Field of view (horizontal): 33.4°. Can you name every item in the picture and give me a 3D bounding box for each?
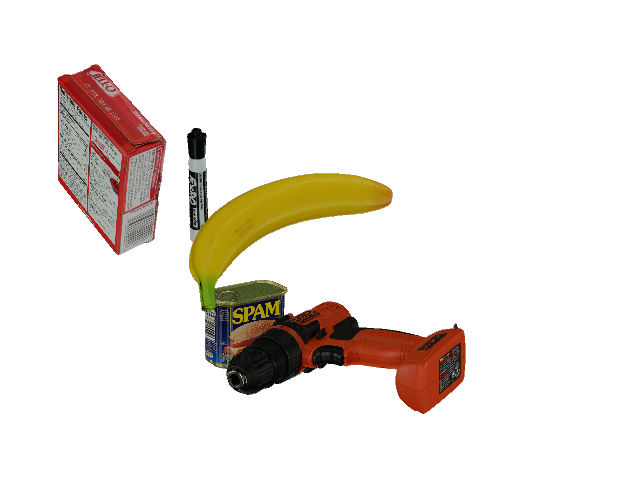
[{"bbox_3d":[-0.122,-0.054,1.058,0.020,0.121,0.020,1,29,-1],"label":"marker"},{"bbox_3d":[-0.090,0.100,1.275,0.101,0.084,0.058,-10,19,-37],"label":"can of meat"},{"bbox_3d":[-0.033,-0.014,0.842,0.197,0.069,0.037,-31,-9,-28],"label":"banana"},{"bbox_3d":[-0.126,-0.048,0.635,0.030,0.089,0.073,-26,59,-32],"label":"gelatin box"},{"bbox_3d":[0.028,0.111,1.002,0.188,0.057,0.184,9,21,31],"label":"power drill"}]
